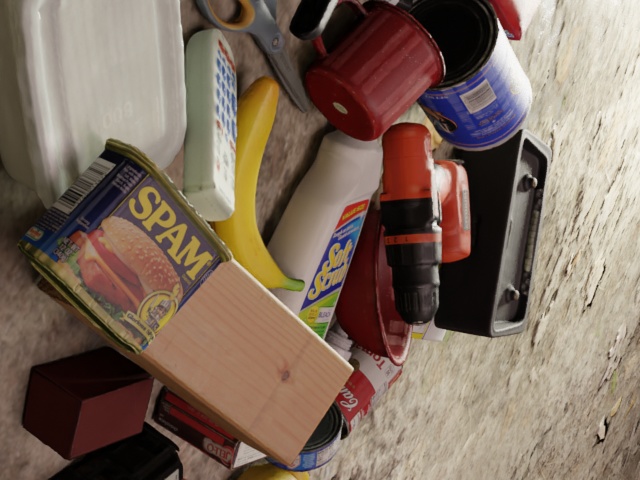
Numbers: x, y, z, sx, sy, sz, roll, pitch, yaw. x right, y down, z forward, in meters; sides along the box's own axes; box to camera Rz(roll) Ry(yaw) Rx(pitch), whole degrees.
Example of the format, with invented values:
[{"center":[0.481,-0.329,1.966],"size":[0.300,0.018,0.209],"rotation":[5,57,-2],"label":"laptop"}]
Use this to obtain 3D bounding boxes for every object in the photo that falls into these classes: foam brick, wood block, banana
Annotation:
[{"center":[-0.169,0.119,0.783],"size":[0.078,0.053,0.051],"rotation":[-11,124,-55],"label":"foam brick"},{"center":[-0.084,0.063,0.756],"size":[0.206,0.090,0.090],"rotation":[45,72,-34],"label":"wood block"},{"center":[-0.057,-0.033,0.842],"size":[0.069,0.037,0.198],"rotation":[-23,128,-23],"label":"banana"}]

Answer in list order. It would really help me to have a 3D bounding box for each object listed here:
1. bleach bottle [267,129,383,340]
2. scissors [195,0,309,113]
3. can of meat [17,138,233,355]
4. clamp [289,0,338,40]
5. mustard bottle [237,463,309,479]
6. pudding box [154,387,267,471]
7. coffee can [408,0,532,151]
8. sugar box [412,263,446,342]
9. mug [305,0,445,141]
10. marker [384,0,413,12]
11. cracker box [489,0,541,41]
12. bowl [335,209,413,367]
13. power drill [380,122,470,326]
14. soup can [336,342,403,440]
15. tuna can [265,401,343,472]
[{"center":[-0.006,0.001,0.943],"size":[0.102,0.068,0.251],"rotation":[7,106,-62],"label":"bleach bottle"},{"center":[-0.032,-0.171,0.802],"size":[0.096,0.016,0.201],"rotation":[-62,152,-1],"label":"scissors"},{"center":[-0.114,0.006,0.624],"size":[0.084,0.058,0.102],"rotation":[-49,129,-16],"label":"can of meat"},{"center":[0.019,-0.222,0.801],"size":[0.171,0.039,0.120],"rotation":[-31,132,-49],"label":"clamp"},{"center":[-0.071,0.288,1.082],"size":[0.191,0.058,0.096],"rotation":[-51,136,-22],"label":"mustard bottle"},{"center":[-0.074,0.155,0.930],"size":[0.113,0.090,0.039],"rotation":[-6,119,-57],"label":"pudding box"},{"center":[0.132,-0.156,0.992],"size":[0.103,0.103,0.140],"rotation":[-60,151,-5],"label":"coffee can"},{"center":[0.106,0.062,1.196],"size":[0.176,0.048,0.093],"rotation":[17,97,-64],"label":"sugar box"},{"center":[0.035,-0.144,0.872],"size":[0.081,0.093,0.117],"rotation":[-47,119,-18],"label":"mug"},{"center":[0.045,-0.209,0.892],"size":[0.120,0.020,0.020],"rotation":[0,113,-59],"label":"marker"},{"center":[0.186,-0.313,0.980],"size":[0.214,0.072,0.164],"rotation":[-63,152,-2],"label":"cracker box"},{"center":[0.050,0.043,1.036],"size":[0.162,0.055,0.162],"rotation":[-3,90,-73],"label":"bowl"},{"center":[0.104,-0.014,1.030],"size":[0.187,0.057,0.184],"rotation":[1,87,-74],"label":"power drill"},{"center":[0.033,0.152,1.128],"size":[0.102,0.069,0.068],"rotation":[-44,146,-32],"label":"soup can"},{"center":[-0.021,0.185,1.048],"size":[0.086,0.086,0.034],"rotation":[-37,144,-39],"label":"tuna can"}]
